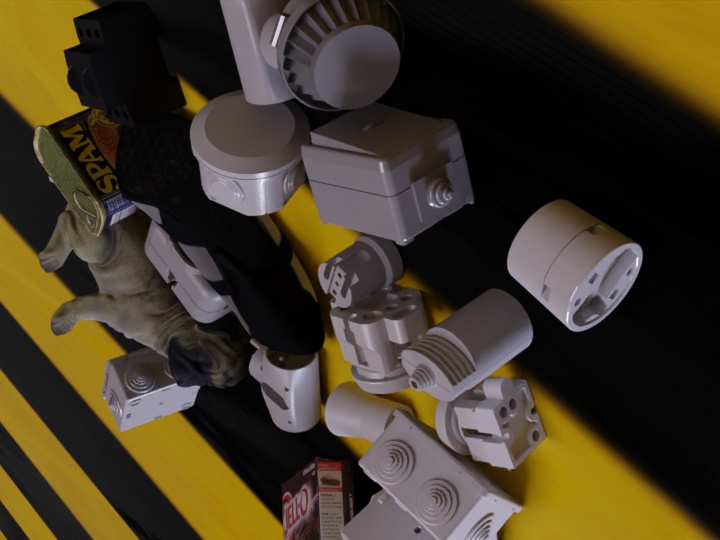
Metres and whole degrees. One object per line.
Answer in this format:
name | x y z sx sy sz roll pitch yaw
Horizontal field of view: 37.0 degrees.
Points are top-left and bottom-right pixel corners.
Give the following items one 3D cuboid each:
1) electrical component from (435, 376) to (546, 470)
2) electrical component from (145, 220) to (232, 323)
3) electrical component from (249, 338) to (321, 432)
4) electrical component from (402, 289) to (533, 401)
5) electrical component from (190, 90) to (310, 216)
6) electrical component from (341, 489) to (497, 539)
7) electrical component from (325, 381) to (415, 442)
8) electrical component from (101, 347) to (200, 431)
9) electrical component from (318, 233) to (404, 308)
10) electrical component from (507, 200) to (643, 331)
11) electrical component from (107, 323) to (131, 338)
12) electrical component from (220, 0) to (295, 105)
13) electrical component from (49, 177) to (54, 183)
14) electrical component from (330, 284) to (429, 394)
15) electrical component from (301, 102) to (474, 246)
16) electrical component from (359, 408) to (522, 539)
electrical component | 0.083 0.098 0.701 0.055 0.048 0.066 -2 116 48
electrical component | -0.136 -0.011 0.915 0.095 0.054 0.059 52 149 11
electrical component | -0.067 0.086 0.912 0.079 0.043 0.077 36 143 35
electrical component | 0.062 0.049 0.651 0.043 0.081 0.043 36 143 33
electrical component | -0.074 -0.081 0.736 0.080 0.080 0.051 42 152 26
electrical component | 0.045 0.202 0.799 0.100 0.100 0.048 39 157 30
electrical component | 0.010 0.114 0.827 0.065 0.044 0.044 12 127 45
electrical component | -0.212 0.117 1.100 0.048 0.100 0.099 61 152 20
electrical component | 0.000 0.000 0.732 0.040 0.046 0.040 36 143 33
electrical component | 0.110 -0.004 0.559 0.047 0.055 0.055 42 146 33
electrical component | -0.252 0.047 1.149 0.048 0.048 0.062 35 150 35
electrical component | -0.050 -0.145 0.677 0.079 0.043 0.077 22 134 45
electrical component | -0.265 -0.078 1.058 0.081 0.042 0.063 26 138 44
electrical component | 0.017 0.048 0.740 0.078 0.058 0.057 14 125 51
electrical component | 0.019 -0.059 0.634 0.096 0.062 0.061 17 130 49
electrical component | 0.055 0.148 0.743 0.100 0.048 0.100 40 180 29
